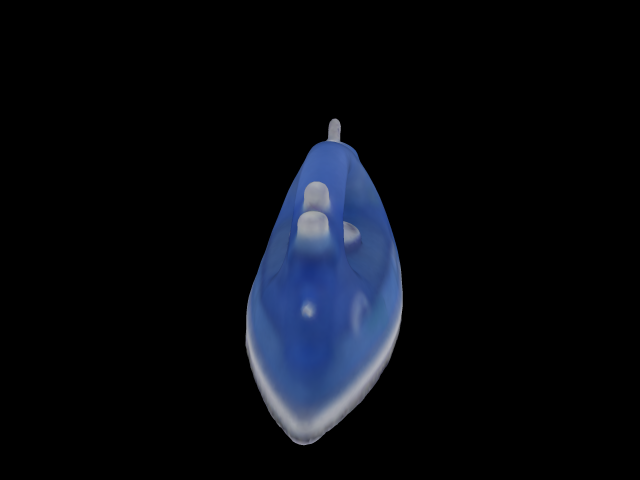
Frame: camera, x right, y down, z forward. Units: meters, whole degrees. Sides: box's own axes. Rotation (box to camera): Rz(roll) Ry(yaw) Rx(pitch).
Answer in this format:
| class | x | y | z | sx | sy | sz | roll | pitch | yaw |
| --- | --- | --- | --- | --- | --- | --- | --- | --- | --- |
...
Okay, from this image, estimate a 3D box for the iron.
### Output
| class | x | y | z | sx | sy | sz | roll | pitch | yaw |
| --- | --- | --- | --- | --- | --- | --- | --- | --- | --- |
| iron | 0.004 | 0.001 | 0.400 | 0.118 | 0.141 | 0.258 | 1 | 19 | 4 |
